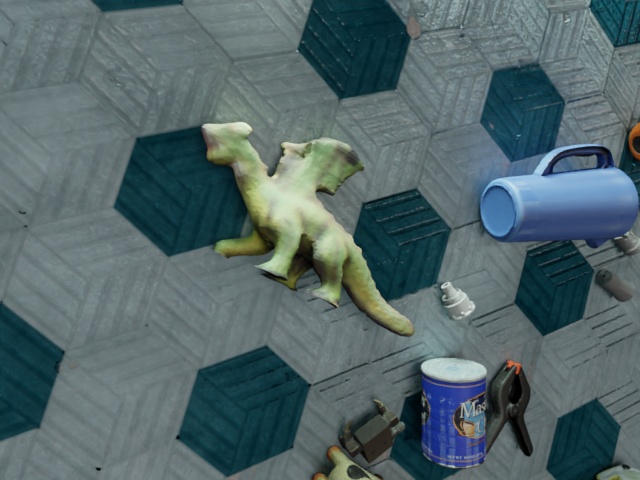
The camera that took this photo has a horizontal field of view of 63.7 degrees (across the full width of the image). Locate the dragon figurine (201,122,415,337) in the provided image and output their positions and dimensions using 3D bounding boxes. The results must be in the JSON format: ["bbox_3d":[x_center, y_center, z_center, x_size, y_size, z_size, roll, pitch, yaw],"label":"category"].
[{"bbox_3d":[0.002,-0.037,0.745,0.407,0.246,0.121,27,-16,-22],"label":"dragon figurine"}]
